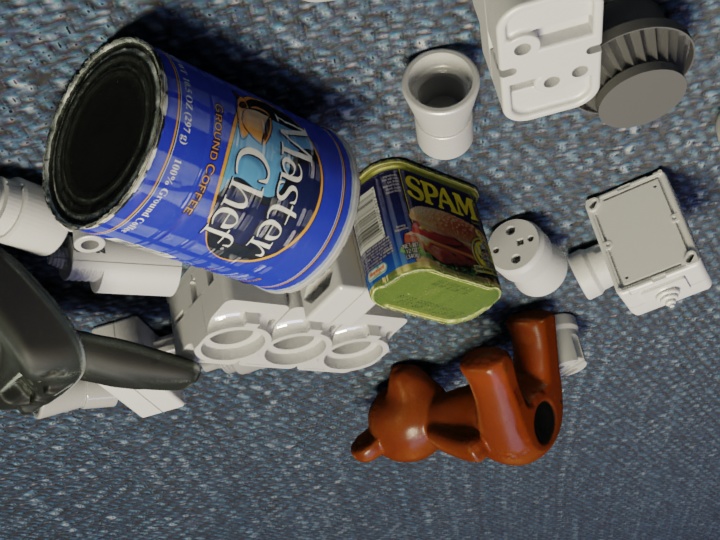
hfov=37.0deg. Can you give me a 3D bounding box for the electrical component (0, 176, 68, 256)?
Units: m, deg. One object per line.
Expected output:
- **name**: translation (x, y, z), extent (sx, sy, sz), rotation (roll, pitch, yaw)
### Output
- **electrical component**: translation (-0.206, -0.035, 0.629), extent (0.040, 0.040, 0.078), rotation (-31, 146, 29)

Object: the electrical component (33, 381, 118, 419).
- **electrical component**: translation (-0.224, 0.093, 0.850), extent (0.065, 0.044, 0.044), rotation (-1, 149, -30)

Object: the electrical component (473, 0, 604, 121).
- **electrical component**: translation (0.092, -0.131, 0.562), extent (0.054, 0.059, 0.095), rotation (-15, 151, 3)

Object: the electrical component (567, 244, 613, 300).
- **electrical component**: translation (0.193, -0.004, 0.852), extent (0.046, 0.040, 0.040), rotation (-27, 149, 14)

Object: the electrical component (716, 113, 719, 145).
- **electrical component**: translation (0.268, -0.086, 0.735), extent (0.040, 0.040, 0.078), rotation (-22, 150, 15)

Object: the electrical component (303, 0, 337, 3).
- **electrical component**: translation (0.010, -0.162, 0.475), extent (0.095, 0.059, 0.053), rotation (-9, 151, -8)

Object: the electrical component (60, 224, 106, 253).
- **electrical component**: translation (-0.158, -0.040, 0.618), extent (0.043, 0.062, 0.043), rotation (-10, 151, -6)

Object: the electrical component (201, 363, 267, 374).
- **electrical component**: translation (-0.098, 0.068, 0.863), extent (0.061, 0.035, 0.035), rotation (-19, 151, 16)

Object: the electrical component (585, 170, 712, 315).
- **electrical component**: translation (0.214, -0.012, 0.785), extent (0.062, 0.096, 0.061), rotation (-23, 150, 18)

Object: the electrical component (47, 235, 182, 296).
- **electrical component**: translation (-0.161, -0.006, 0.697), extent (0.081, 0.043, 0.043), rotation (4, 147, -28)

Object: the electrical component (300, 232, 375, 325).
- **electrical component**: translation (0.000, 0.000, 0.750), extent (0.077, 0.065, 0.047), rotation (8, 145, -34)

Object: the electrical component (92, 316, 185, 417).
- **electrical component**: translation (-0.153, 0.071, 0.832), extent (0.076, 0.047, 0.083), rotation (-17, 151, 7)

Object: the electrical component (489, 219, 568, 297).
- **electrical component**: translation (0.126, -0.009, 0.808), extent (0.045, 0.045, 0.055), rotation (-25, 149, 21)

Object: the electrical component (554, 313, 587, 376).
- **electrical component**: translation (0.180, 0.068, 0.964), extent (0.040, 0.046, 0.040), rotation (-10, 151, -6)

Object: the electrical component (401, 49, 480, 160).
- **electrical component**: translation (0.049, -0.094, 0.632), extent (0.044, 0.044, 0.065), rotation (-14, 156, 1)

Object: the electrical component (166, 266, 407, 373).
- **electrical component**: translation (-0.053, 0.032, 0.789), extent (0.150, 0.061, 0.089), rotation (8, 145, -33)
